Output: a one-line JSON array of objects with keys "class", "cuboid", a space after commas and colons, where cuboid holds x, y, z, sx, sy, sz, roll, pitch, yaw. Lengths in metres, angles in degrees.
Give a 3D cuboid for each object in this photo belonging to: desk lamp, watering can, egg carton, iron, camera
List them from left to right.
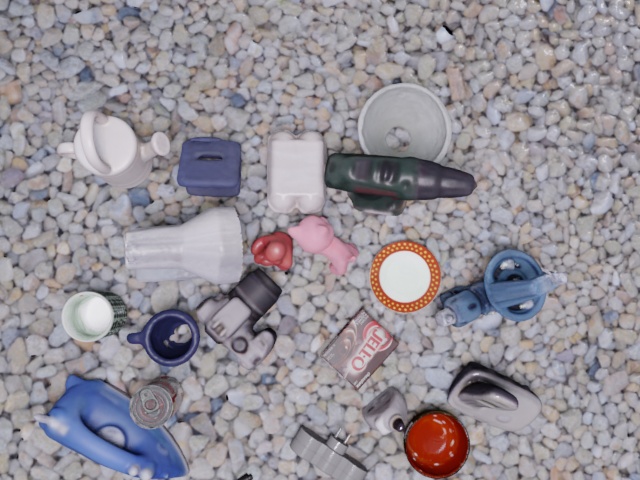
[{"class": "watering can", "cuboid": [-0.336, -0.153, 0.930, 0.173, 0.194, 0.101, -24, 87, -5]}, {"class": "iron", "cuboid": [-0.331, 0.327, 0.918, 0.258, 0.141, 0.119, 31, 84, -1]}, {"class": "desk lamp", "cuboid": [-0.217, 0.017, 0.914, 0.203, 0.213, 0.118, -5, 86, -4]}, {"class": "camera", "cuboid": [-0.119, 0.126, 0.969, 0.143, 0.100, 0.137, 45, 84, 1]}, {"class": "egg carton", "cuboid": [-0.040, -0.120, 1.009, 0.107, 0.069, 0.150, -1, 85, -4]}]

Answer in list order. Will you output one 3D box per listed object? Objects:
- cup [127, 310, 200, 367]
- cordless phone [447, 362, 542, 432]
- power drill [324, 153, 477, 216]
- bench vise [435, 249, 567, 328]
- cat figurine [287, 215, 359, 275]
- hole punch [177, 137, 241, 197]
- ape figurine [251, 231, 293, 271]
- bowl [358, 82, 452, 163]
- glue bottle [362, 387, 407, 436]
[{"class": "cup", "cuboid": [-0.255, 0.162, 0.960, 0.118, 0.095, 0.092, -2, 85, -4]}, {"class": "cordless phone", "cuboid": [0.302, 0.270, 0.942, 0.147, 0.185, 0.094, 21, 84, -1]}, {"class": "power drill", "cuboid": [0.119, -0.092, 0.947, 0.229, 0.208, 0.076, 7, 85, -3]}, {"class": "bench vise", "cuboid": [0.301, 0.099, 0.938, 0.207, 0.219, 0.121, -43, 89, -6]}, {"class": "cat figurine", "cuboid": [0.009, 0.003, 0.978, 0.128, 0.117, 0.067, 35, 84, 0]}, {"class": "hole punch", "cuboid": [-0.191, -0.130, 0.989, 0.108, 0.091, 0.101, 1, 85, -3]}, {"class": "ape figurine", "cuboid": [-0.078, 0.020, 0.984, 0.076, 0.092, 0.078, -43, 89, -6]}, {"class": "bowl", "cuboid": [0.145, -0.189, 1.024, 0.167, 0.074, 0.167, 0, 85, -4]}, {"class": "glue bottle", "cuboid": [0.114, 0.287, 0.934, 0.078, 0.173, 0.037, -38, 88, -5]}]
